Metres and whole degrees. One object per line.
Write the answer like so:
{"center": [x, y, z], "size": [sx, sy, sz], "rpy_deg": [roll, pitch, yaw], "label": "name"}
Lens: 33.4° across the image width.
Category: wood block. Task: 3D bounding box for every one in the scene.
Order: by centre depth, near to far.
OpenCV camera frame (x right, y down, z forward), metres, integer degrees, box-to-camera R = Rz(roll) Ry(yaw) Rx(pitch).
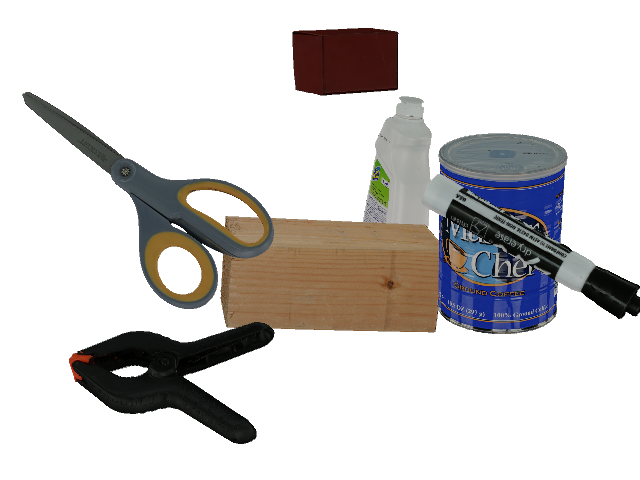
{"center": [0.009, 0.034, 1.055], "size": [0.206, 0.091, 0.090], "rpy_deg": [3, 16, -10], "label": "wood block"}

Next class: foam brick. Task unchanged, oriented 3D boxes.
{"center": [0.022, -0.154, 0.918], "size": [0.078, 0.051, 0.053], "rpy_deg": [-8, 18, -28], "label": "foam brick"}

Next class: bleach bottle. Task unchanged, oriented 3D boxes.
{"center": [0.091, -0.038, 1.231], "size": [0.068, 0.251, 0.103], "rpy_deg": [-2, 22, -24], "label": "bleach bottle"}

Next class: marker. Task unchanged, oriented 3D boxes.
{"center": [0.106, 0.003, 0.533], "size": [0.121, 0.020, 0.020], "rpy_deg": [31, 12, 20], "label": "marker"}

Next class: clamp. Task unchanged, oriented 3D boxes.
{"center": [-0.121, 0.105, 0.899], "size": [0.171, 0.039, 0.120], "rpy_deg": [12, 39, 9], "label": "clamp"}

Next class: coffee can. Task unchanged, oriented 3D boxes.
{"center": [0.149, -0.008, 0.889], "size": [0.103, 0.140, 0.103], "rpy_deg": [-2, 23, 1], "label": "coffee can"}

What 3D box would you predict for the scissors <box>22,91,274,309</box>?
{"center": [-0.128, -0.023, 0.697], "size": [0.202, 0.096, 0.016], "rpy_deg": [22, -14, 11], "label": "scissors"}
